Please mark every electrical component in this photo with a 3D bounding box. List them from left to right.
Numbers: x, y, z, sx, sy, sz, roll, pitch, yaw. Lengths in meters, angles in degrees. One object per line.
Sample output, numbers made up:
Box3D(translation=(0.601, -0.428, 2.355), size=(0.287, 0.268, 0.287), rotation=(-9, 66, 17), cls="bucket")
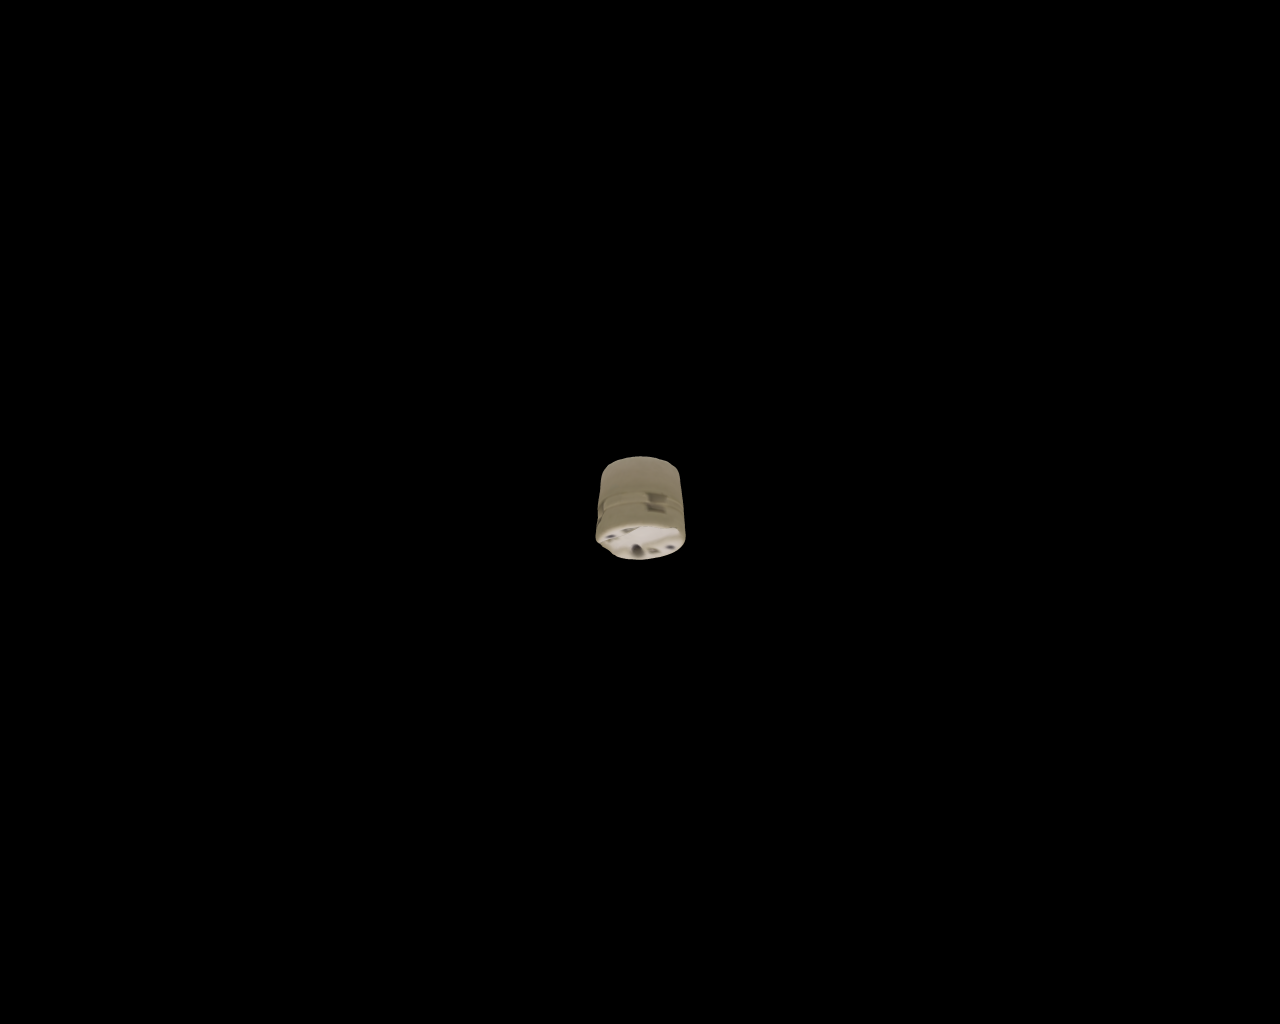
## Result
Box3D(translation=(0.001, -0.003, 0.650), size=(0.055, 0.047, 0.055), rotation=(0, -25, 0), cls="electrical component")
